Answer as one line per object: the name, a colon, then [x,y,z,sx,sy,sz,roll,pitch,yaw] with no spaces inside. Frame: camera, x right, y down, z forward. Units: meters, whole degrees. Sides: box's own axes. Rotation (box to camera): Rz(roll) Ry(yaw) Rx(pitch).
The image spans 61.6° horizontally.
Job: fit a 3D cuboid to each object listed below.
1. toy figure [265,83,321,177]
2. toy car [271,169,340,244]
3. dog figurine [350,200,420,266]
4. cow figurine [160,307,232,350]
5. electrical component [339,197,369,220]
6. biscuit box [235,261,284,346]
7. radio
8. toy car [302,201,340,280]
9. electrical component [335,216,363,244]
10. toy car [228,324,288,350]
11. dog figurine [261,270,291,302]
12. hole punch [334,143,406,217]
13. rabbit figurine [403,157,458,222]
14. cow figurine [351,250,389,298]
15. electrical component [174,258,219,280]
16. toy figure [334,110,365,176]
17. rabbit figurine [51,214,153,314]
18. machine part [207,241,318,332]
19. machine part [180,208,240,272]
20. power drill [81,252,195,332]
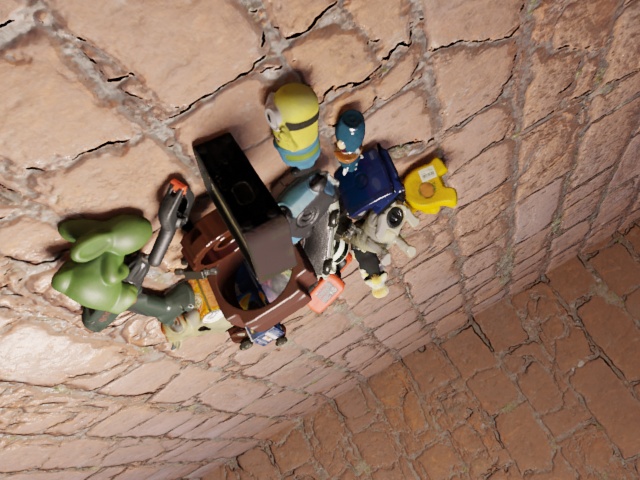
toy figure: [-0.038,-0.183,0.892,0.089,0.082,0.180,-37,150,-10]
toy car: [-0.045,-0.079,1.039,0.161,0.103,0.109,-51,150,8]
dog figurine: [0.129,-0.040,1.276,0.121,0.191,0.172,-5,108,-30]
cow figurine: [-0.297,0.199,1.307,0.195,0.086,0.127,-1,136,-46]
electrical component: [0.089,-0.085,1.229,0.119,0.048,0.075,3,140,-45]
biscuit box: [-0.154,0.131,1.188,0.059,0.203,0.062,-34,152,6]
radio: [-0.123,-0.056,0.862,0.073,0.230,0.131,-28,150,-14]
toy car: [-0.002,-0.004,1.169,0.056,0.074,0.201,-64,162,-65]
electrical component: [0.040,-0.032,1.224,0.078,0.102,0.045,-46,165,-31]
toy car: [-0.173,0.261,1.529,0.202,0.089,0.053,8,136,-49]
dog figurine: [-0.114,0.088,1.269,0.191,0.108,0.219,-20,148,-13]
hole punch: [0.099,-0.116,1.098,0.092,0.142,0.116,-7,157,-32]
rabbit figurine: [0.248,-0.102,1.292,0.162,0.122,0.173,-32,173,11]
cow figurine: [0.133,0.065,1.402,0.068,0.167,0.098,-24,155,1]
electrical component: [-0.246,0.054,1.093,0.094,0.063,0.021,-2,122,14]
toy figure: [0.057,-0.182,1.013,0.064,0.058,0.154,-18,157,-10]
rabbit figurine: [-0.368,0.018,0.912,0.170,0.121,0.159,-52,145,3]
machine part: [-0.121,0.072,1.115,0.201,0.202,0.087,-33,150,6]
machine part: [-0.183,-0.012,1.014,0.179,0.056,0.179,-37,172,-6]
power drill: [-0.355,0.114,1.096,0.232,0.086,0.207,-38,156,20]
